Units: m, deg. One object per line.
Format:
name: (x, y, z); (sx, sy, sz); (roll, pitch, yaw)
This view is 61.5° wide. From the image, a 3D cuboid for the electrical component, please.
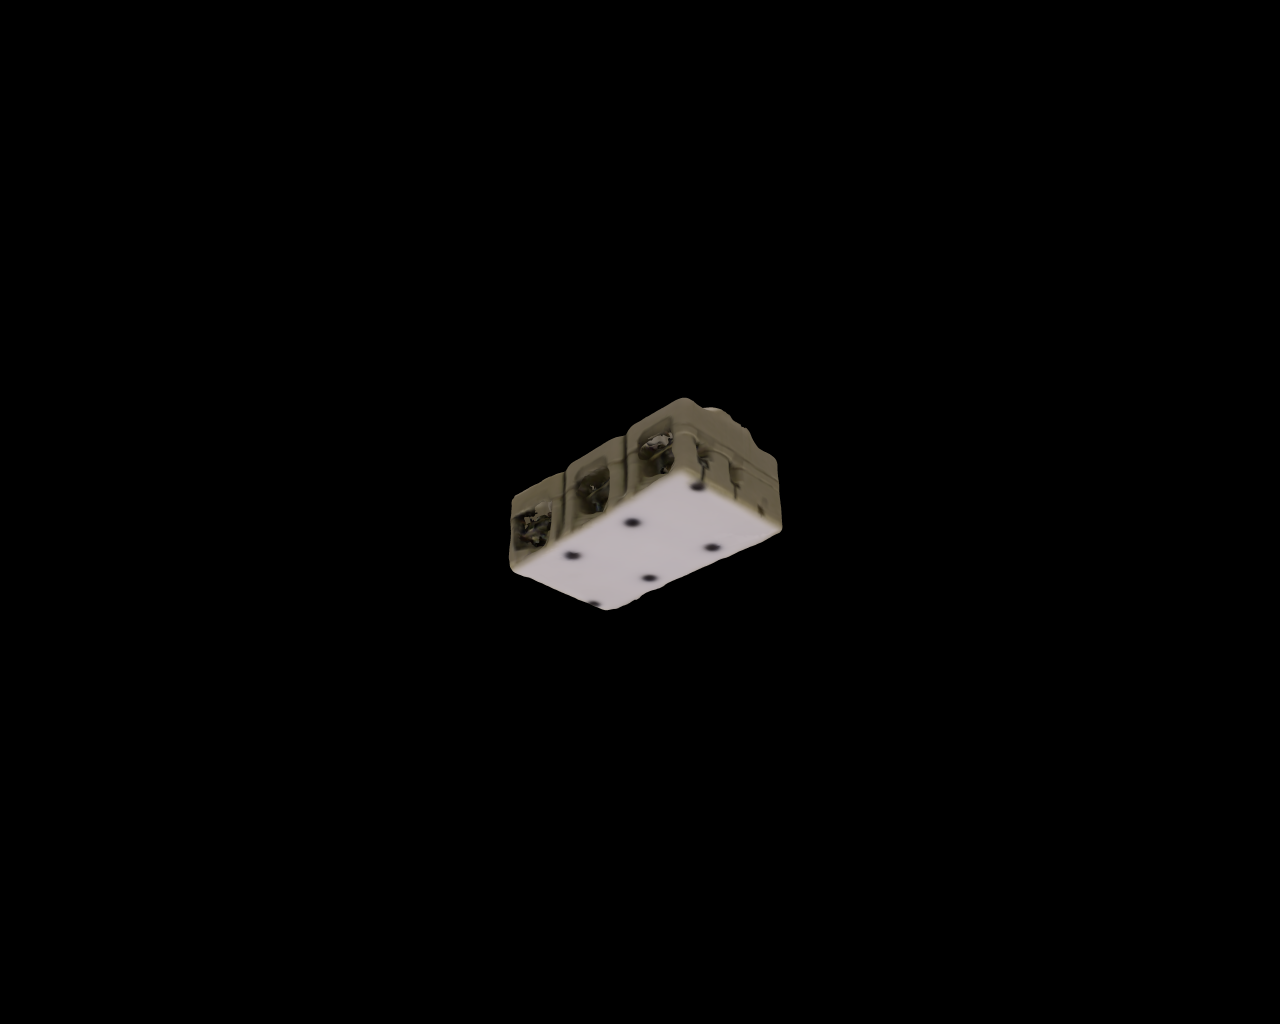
electrical component: (0.001, -0.003, 0.650); (0.150, 0.062, 0.089); (-27, -42, 36)
